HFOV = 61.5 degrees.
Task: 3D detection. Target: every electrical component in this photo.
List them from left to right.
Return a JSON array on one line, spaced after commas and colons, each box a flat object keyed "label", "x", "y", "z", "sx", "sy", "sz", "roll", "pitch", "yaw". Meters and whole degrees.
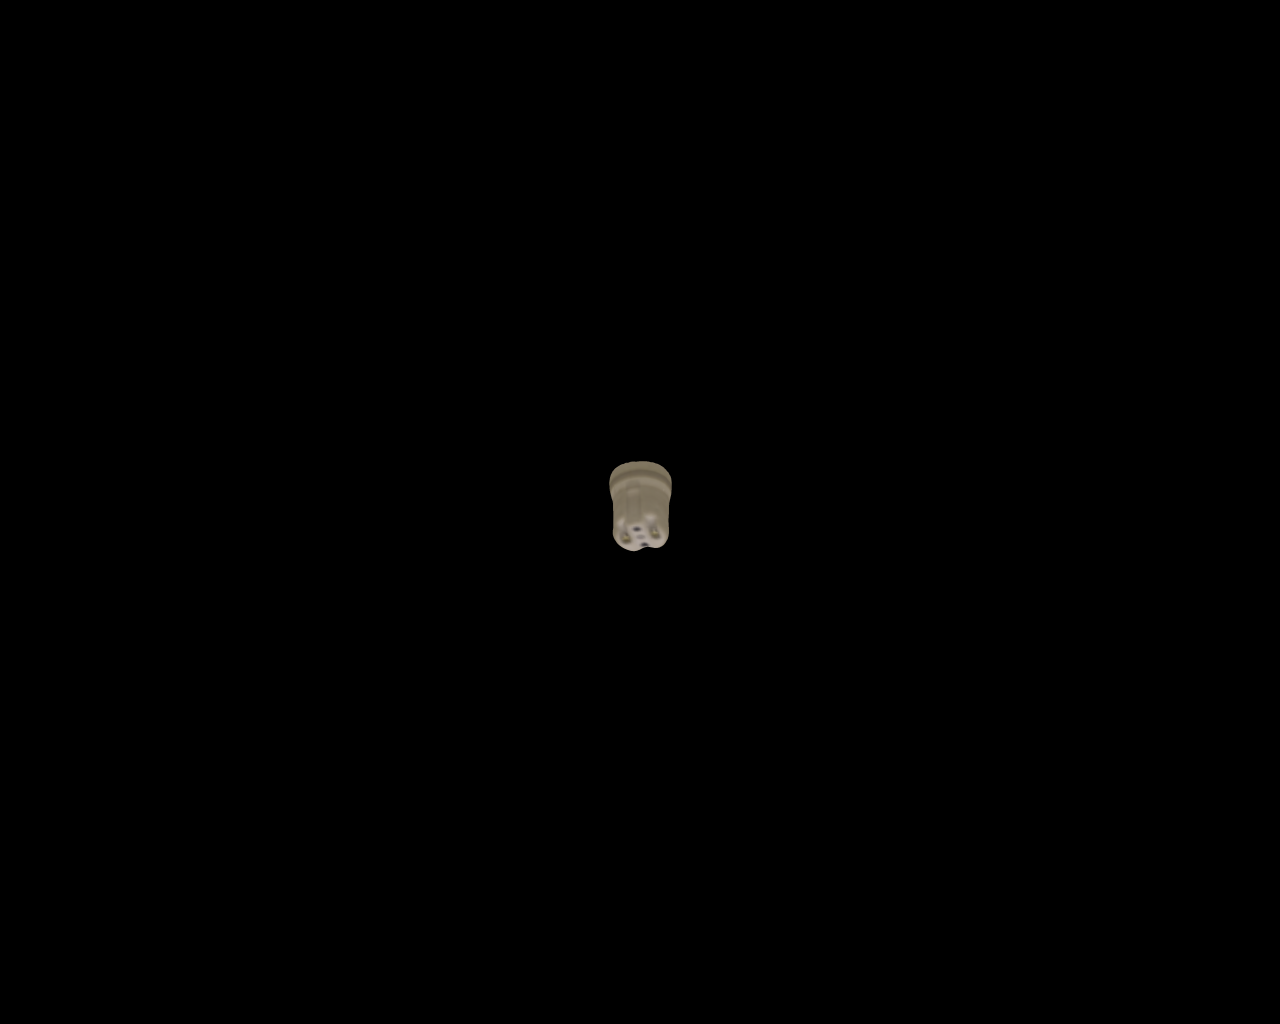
[{"label": "electrical component", "x": 0.001, "y": -0.003, "z": 0.650, "sx": 0.040, "sy": 0.046, "sz": 0.040, "roll": 0, "pitch": -35, "yaw": 0}]
